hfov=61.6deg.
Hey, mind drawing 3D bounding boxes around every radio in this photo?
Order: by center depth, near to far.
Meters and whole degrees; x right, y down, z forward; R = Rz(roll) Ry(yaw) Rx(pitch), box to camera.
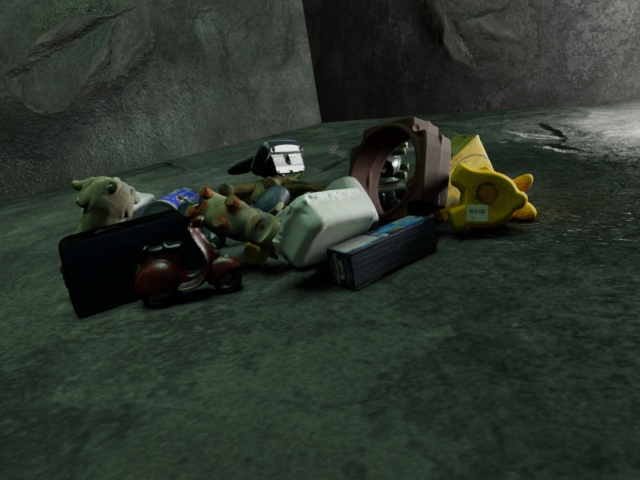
[{"bbox_3d":[-0.330,0.033,0.947,0.229,0.131,0.073,-19,20,-27],"label":"radio"}]

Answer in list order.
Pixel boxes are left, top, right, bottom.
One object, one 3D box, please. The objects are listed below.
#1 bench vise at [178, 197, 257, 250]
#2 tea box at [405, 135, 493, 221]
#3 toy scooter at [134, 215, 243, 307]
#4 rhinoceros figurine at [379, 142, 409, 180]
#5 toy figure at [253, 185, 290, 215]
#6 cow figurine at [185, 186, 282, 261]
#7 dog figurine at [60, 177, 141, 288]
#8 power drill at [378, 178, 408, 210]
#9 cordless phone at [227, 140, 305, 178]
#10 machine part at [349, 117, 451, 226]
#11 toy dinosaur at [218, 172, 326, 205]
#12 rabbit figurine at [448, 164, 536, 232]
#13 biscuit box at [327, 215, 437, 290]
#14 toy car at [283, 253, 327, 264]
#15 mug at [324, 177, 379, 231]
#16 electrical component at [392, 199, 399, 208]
[{"bbox_3d":[-0.209,-0.042,1.156,0.241,0.128,0.224,-20,22,-18],"label":"bench vise"},{"bbox_3d":[0.268,-0.129,1.105,0.169,0.098,0.068,-45,28,-17],"label":"tea box"},{"bbox_3d":[-0.226,0.032,0.888,0.184,0.135,0.075,-11,18,-1],"label":"toy scooter"},{"bbox_3d":[0.146,-0.177,1.236,0.112,0.073,0.190,4,22,20],"label":"rhinoceros figurine"},{"bbox_3d":[-0.121,-0.054,1.105,0.064,0.057,0.154,-18,25,53],"label":"toy figure"},{"bbox_3d":[-0.140,-0.028,0.975,0.195,0.085,0.127,17,-12,43],"label":"cow figurine"},{"bbox_3d":[-0.406,-0.005,0.980,0.121,0.190,0.172,9,-27,-15],"label":"dog figurine"},{"bbox_3d":[0.122,-0.121,1.290,0.232,0.085,0.207,-7,13,4],"label":"power drill"},{"bbox_3d":[-0.146,-0.199,1.427,0.184,0.088,0.146,-13,0,41],"label":"cordless phone"},{"bbox_3d":[0.146,-0.124,1.035,0.087,0.201,0.201,10,-8,-39],"label":"machine part"},{"bbox_3d":[-0.154,-0.106,1.372,0.472,0.105,0.198,-2,10,37],"label":"toy dinosaur"},{"bbox_3d":[0.317,-0.082,1.006,0.162,0.121,0.173,-7,-2,9],"label":"rabbit figurine"},{"bbox_3d":[0.107,0.015,0.880,0.203,0.062,0.059,-21,19,-34],"label":"biscuit box"},{"bbox_3d":[-0.002,-0.003,1.011,0.074,0.056,0.202,-2,18,24],"label":"toy car"},{"bbox_3d":[0.054,-0.055,0.985,0.109,0.080,0.107,3,42,-46],"label":"mug"},{"bbox_3d":[0.199,-0.078,1.164,0.102,0.045,0.078,-15,19,-19],"label":"electrical component"}]
